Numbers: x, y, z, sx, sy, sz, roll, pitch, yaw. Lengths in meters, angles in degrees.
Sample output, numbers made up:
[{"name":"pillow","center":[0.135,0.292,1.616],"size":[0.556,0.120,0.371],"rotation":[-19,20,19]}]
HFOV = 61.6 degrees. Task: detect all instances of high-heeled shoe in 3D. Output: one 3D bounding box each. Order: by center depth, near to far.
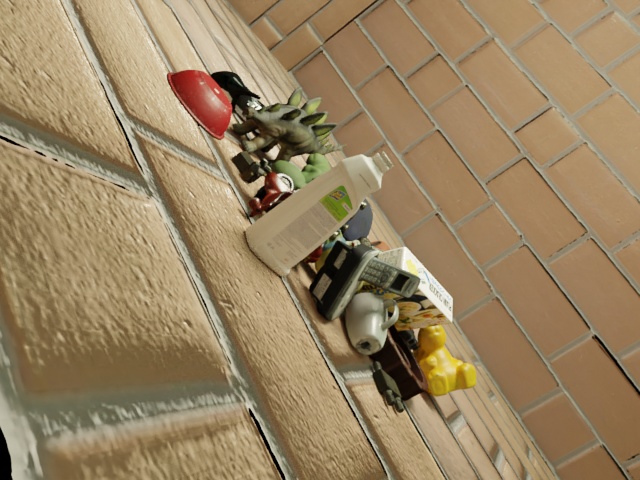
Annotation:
[{"name":"high-heeled shoe","center":[-0.196,-0.342,1.404],"size":[0.145,0.086,0.248],"rotation":[25,-17,15]}]

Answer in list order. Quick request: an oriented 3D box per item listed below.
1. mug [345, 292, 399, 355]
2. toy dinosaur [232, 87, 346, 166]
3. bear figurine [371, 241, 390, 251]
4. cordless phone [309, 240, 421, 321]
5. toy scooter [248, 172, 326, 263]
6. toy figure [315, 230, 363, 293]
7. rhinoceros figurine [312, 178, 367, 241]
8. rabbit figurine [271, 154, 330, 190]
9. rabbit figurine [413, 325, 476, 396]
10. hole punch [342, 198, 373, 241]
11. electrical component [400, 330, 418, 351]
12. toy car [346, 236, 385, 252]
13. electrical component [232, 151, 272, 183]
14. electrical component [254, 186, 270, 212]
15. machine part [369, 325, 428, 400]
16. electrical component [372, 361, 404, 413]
[{"name":"mug","center":[0.099,0.160,1.014],"size":[0.080,0.110,0.107],"rotation":[57,22,-30]},{"name":"toy dinosaur","center":[-0.060,-0.255,1.302],"size":[0.105,0.198,0.471],"rotation":[62,15,12]},{"name":"bear figurine","center":[0.154,0.105,1.414],"size":[0.120,0.132,0.195],"rotation":[-84,156,-75]},{"name":"cordless phone","center":[0.088,0.090,0.975],"size":[0.184,0.146,0.089],"rotation":[24,12,-32]},{"name":"toy scooter","center":[-0.066,-0.035,0.956],"size":[0.184,0.075,0.135],"rotation":[63,27,3]},{"name":"toy figure","center":[0.021,0.027,1.042],"size":[0.082,0.089,0.180],"rotation":[-11,81,-51]},{"name":"rhinoceros figurine","center":[0.023,-0.071,1.007],"size":[0.112,0.073,0.190],"rotation":[36,24,-2]},{"name":"rabbit figurine","center":[-0.049,-0.125,1.276],"size":[0.170,0.121,0.159],"rotation":[12,48,-47]},{"name":"rabbit figurine","center":[0.287,0.279,1.303],"size":[0.162,0.122,0.173],"rotation":[125,-51,-82]},{"name":"hole punch","center":[0.068,-0.039,1.204],"size":[0.142,0.092,0.116],"rotation":[58,26,-55]},{"name":"electrical component","center":[0.179,0.202,1.317],"size":[0.114,0.058,0.134],"rotation":[51,13,-28]},{"name":"toy car","center":[0.112,0.044,1.178],"size":[0.201,0.073,0.056],"rotation":[21,56,-43]},{"name":"electrical component","center":[-0.133,-0.147,1.079],"size":[0.078,0.045,0.102],"rotation":[56,12,0]},{"name":"electrical component","center":[-0.087,-0.086,1.084],"size":[0.074,0.048,0.119],"rotation":[52,11,-16]},{"name":"machine part","center":[0.156,0.245,1.103],"size":[0.179,0.056,0.179],"rotation":[53,11,-16]},{"name":"electrical component","center":[0.125,0.269,0.991],"size":[0.063,0.021,0.094],"rotation":[45,14,-40]}]
